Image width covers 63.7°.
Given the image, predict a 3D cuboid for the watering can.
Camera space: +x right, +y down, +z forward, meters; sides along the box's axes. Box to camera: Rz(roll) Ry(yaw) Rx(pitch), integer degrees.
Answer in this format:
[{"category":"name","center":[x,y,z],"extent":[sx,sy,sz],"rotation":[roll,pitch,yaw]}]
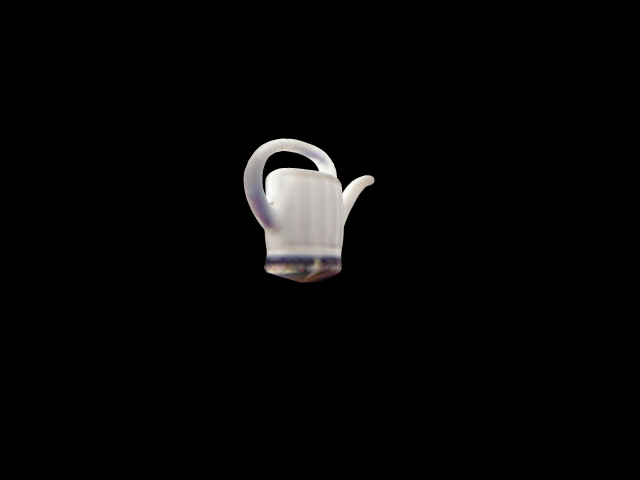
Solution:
[{"category":"watering can","center":[0.003,-0.043,0.850],"extent":[0.103,0.226,0.347],"rotation":[-5,-7,36]}]
